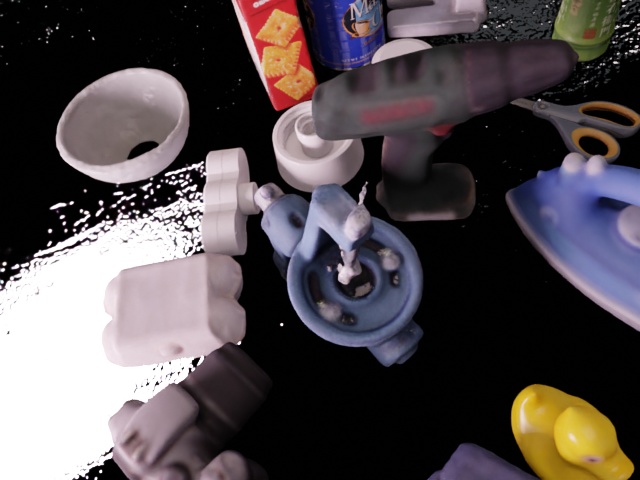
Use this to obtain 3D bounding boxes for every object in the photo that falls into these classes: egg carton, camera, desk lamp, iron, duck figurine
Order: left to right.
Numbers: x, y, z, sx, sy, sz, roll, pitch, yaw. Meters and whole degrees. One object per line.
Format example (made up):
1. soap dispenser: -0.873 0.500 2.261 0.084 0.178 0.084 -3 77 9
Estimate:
1. egg carton: -0.149 0.073 0.587 0.150 0.069 0.107 -12 59 3
2. camera: -0.099 0.165 0.506 0.142 0.101 0.137 36 71 26
3. desk lamp: 0.178 -0.368 0.704 0.203 0.214 0.118 -3 59 8
4. duck figurine: 0.206 0.158 0.465 0.077 0.086 0.104 -35 60 -11
5. iron: 0.288 -0.014 0.520 0.257 0.142 0.119 35 71 26

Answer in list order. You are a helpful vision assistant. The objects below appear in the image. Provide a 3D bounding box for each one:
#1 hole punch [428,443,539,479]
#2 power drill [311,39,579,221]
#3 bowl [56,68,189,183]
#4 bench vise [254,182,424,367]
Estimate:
1. hole punch: 0.121 0.222 0.440 0.100 0.091 0.109 29 69 24
2. power drill: 0.113 -0.104 0.564 0.229 0.209 0.075 -2 60 9
3. bowl: -0.234 -0.131 0.719 0.167 0.075 0.167 -4 59 8
4. bench vise: -0.002 0.011 0.509 0.206 0.220 0.122 25 67 22
